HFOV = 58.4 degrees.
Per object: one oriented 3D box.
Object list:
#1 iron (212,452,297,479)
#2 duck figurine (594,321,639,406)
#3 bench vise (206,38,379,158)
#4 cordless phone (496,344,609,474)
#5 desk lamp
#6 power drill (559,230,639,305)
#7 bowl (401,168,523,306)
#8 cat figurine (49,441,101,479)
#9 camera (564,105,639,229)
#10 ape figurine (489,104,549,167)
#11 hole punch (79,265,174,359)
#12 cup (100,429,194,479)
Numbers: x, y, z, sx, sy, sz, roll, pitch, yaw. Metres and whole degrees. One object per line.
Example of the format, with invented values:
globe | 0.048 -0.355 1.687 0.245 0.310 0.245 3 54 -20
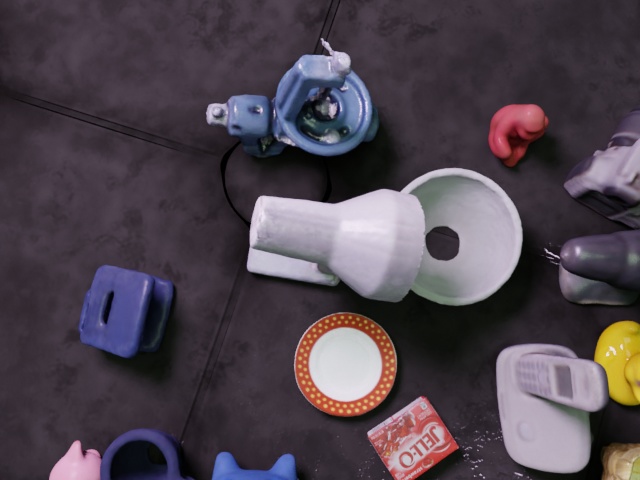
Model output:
iron | -0.082 0.383 0.646 0.118 0.141 0.258 0 83 2
duck figurine | 0.383 0.151 0.689 0.077 0.086 0.104 -2 83 2
bench vise | -0.029 -0.150 0.673 0.207 0.220 0.121 -21 82 -1
cordless phone | 0.266 0.192 0.638 0.094 0.185 0.147 -6 82 1
desk lamp | 0.006 0.002 0.656 0.203 0.213 0.118 8 83 3
power drill | 0.353 0.033 0.644 0.229 0.208 0.076 1 83 2
bowl | 0.162 -0.001 0.721 0.167 0.075 0.167 0 83 2
cat figurine | -0.290 0.300 0.675 0.067 0.118 0.128 30 85 6
camera | 0.407 -0.092 0.712 0.143 0.101 0.137 30 85 5
ape figurine | 0.256 -0.143 0.728 0.078 0.092 0.076 -16 82 0
hole punch | -0.249 0.090 0.714 0.101 0.091 0.109 11 83 3
cup | -0.190 0.271 0.687 0.117 0.095 0.092 19 84 4
